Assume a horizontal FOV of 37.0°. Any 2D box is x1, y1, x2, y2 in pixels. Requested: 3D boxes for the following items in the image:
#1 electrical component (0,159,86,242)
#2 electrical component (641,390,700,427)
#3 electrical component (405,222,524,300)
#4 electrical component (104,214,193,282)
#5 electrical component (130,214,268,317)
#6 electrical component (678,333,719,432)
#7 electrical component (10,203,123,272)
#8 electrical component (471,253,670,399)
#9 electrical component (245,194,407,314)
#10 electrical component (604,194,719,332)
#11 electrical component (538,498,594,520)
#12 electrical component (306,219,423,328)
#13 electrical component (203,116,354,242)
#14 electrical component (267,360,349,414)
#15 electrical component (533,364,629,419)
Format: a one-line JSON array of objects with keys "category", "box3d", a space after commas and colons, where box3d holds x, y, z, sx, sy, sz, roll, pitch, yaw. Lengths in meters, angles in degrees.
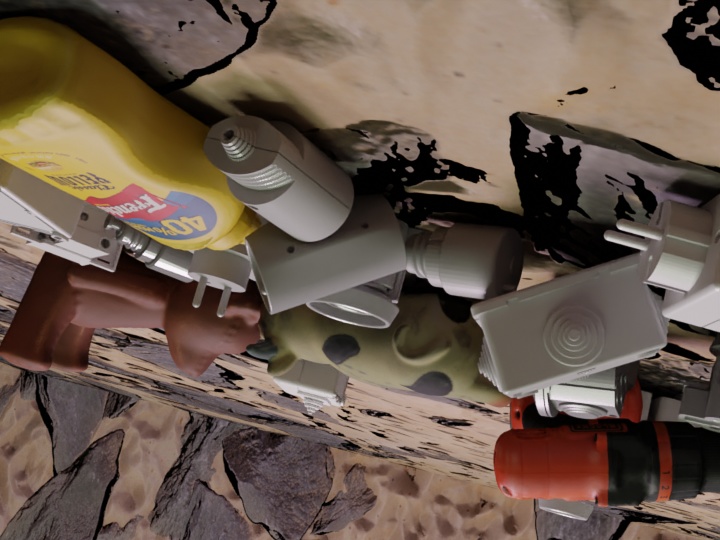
[{"category": "electrical component", "box3d": [-0.193, -0.064, 0.582, 0.062, 0.061, 0.096, 13, 166, 16]}, {"category": "electrical component", "box3d": [0.236, 0.133, 0.920, 0.186, 0.060, 0.105, 15, 167, 1]}, {"category": "electrical component", "box3d": [0.053, -0.006, 0.588, 0.078, 0.040, 0.040, 8, 165, 31]}, {"category": "electrical component", "box3d": [-0.141, -0.020, 0.753, 0.078, 0.040, 0.040, 23, 165, -29]}, {"category": "electrical component", "box3d": [-0.083, -0.009, 0.659, 0.138, 0.073, 0.052, 26, 163, -40]}, {"category": "electrical component", "box3d": [0.241, 0.071, 0.661, 0.078, 0.057, 0.058, 11, 167, 17]}, {"category": "electrical component", "box3d": [-0.201, -0.032, 0.770, 0.081, 0.042, 0.064, 23, 163, -33]}, {"category": "electrical component", "box3d": [0.110, 0.033, 0.564, 0.100, 0.048, 0.100, -18, 169, 7]}, {"category": "electrical component", "box3d": [-0.024, -0.018, 0.587, 0.077, 0.043, 0.079, -19, -145, -10]}, {"category": "electrical component", "box3d": [0.144, -0.008, 0.461, 0.077, 0.047, 0.065, 15, 167, 0]}, {"category": "electrical component", "box3d": [0.181, 0.183, 0.927, 0.048, 0.055, 0.066, 13, 167, 11]}, {"category": "electrical component", "box3d": [0.000, 0.000, 0.638, 0.078, 0.057, 0.058, 13, 167, 12]}, {"category": "electrical component", "box3d": [-0.040, -0.047, 0.514, 0.043, 0.043, 0.081, 8, 165, 31]}, {"category": "electrical component", "box3d": [-0.037, 0.070, 0.887, 0.061, 0.096, 0.061, 13, 167, 9]}, {"category": "electrical component", "box3d": [0.134, 0.051, 0.651, 0.051, 0.080, 0.080, 5, 164, 20]}]
